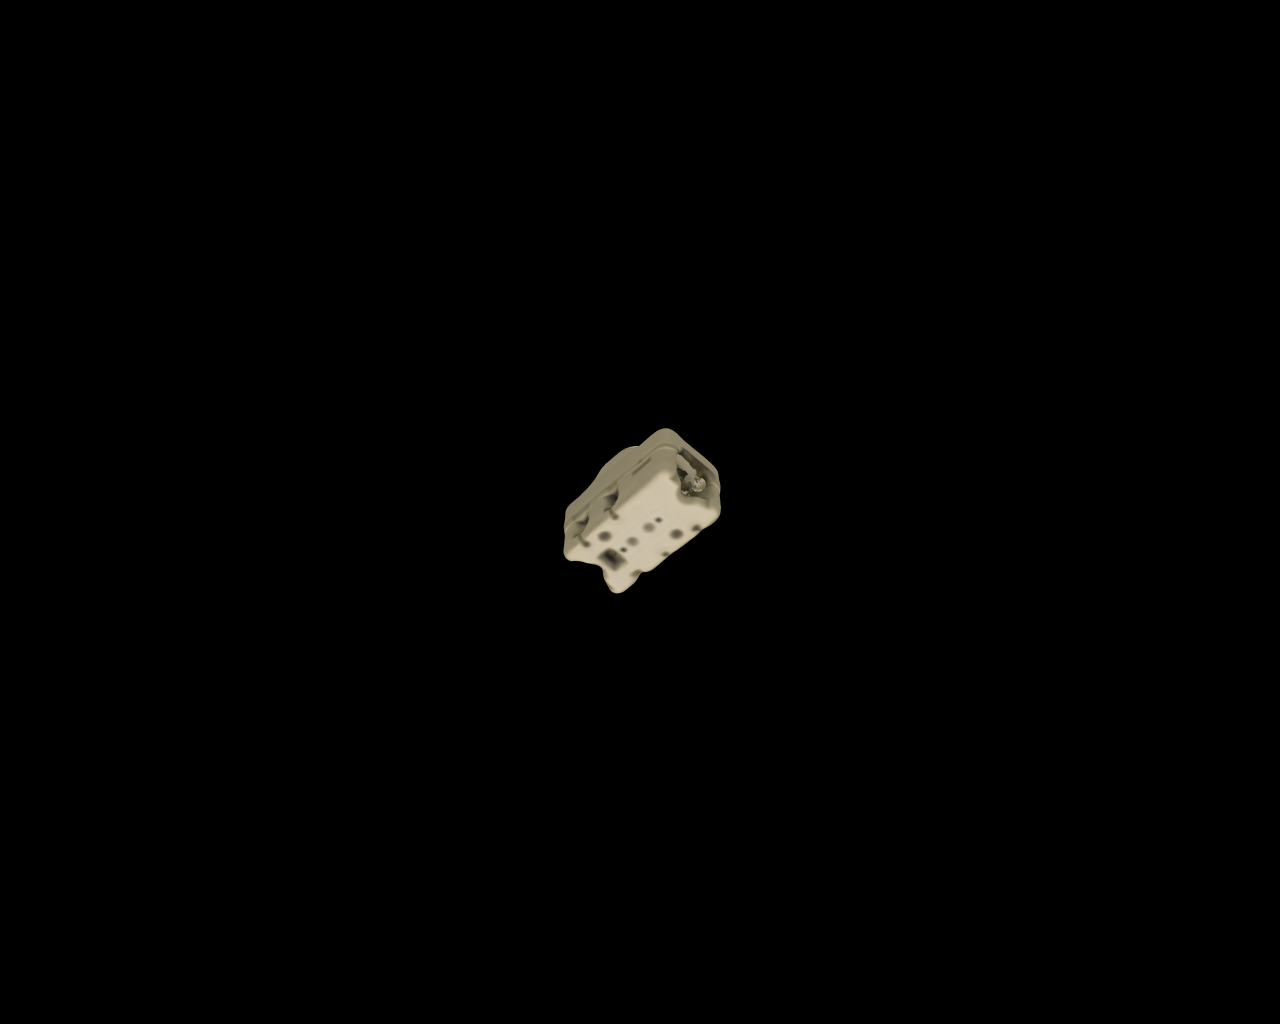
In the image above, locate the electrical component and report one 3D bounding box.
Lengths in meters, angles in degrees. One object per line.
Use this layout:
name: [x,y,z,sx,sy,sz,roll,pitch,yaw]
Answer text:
electrical component: [0.001,-0.003,0.650,0.050,0.056,0.089,39,-62,-25]
